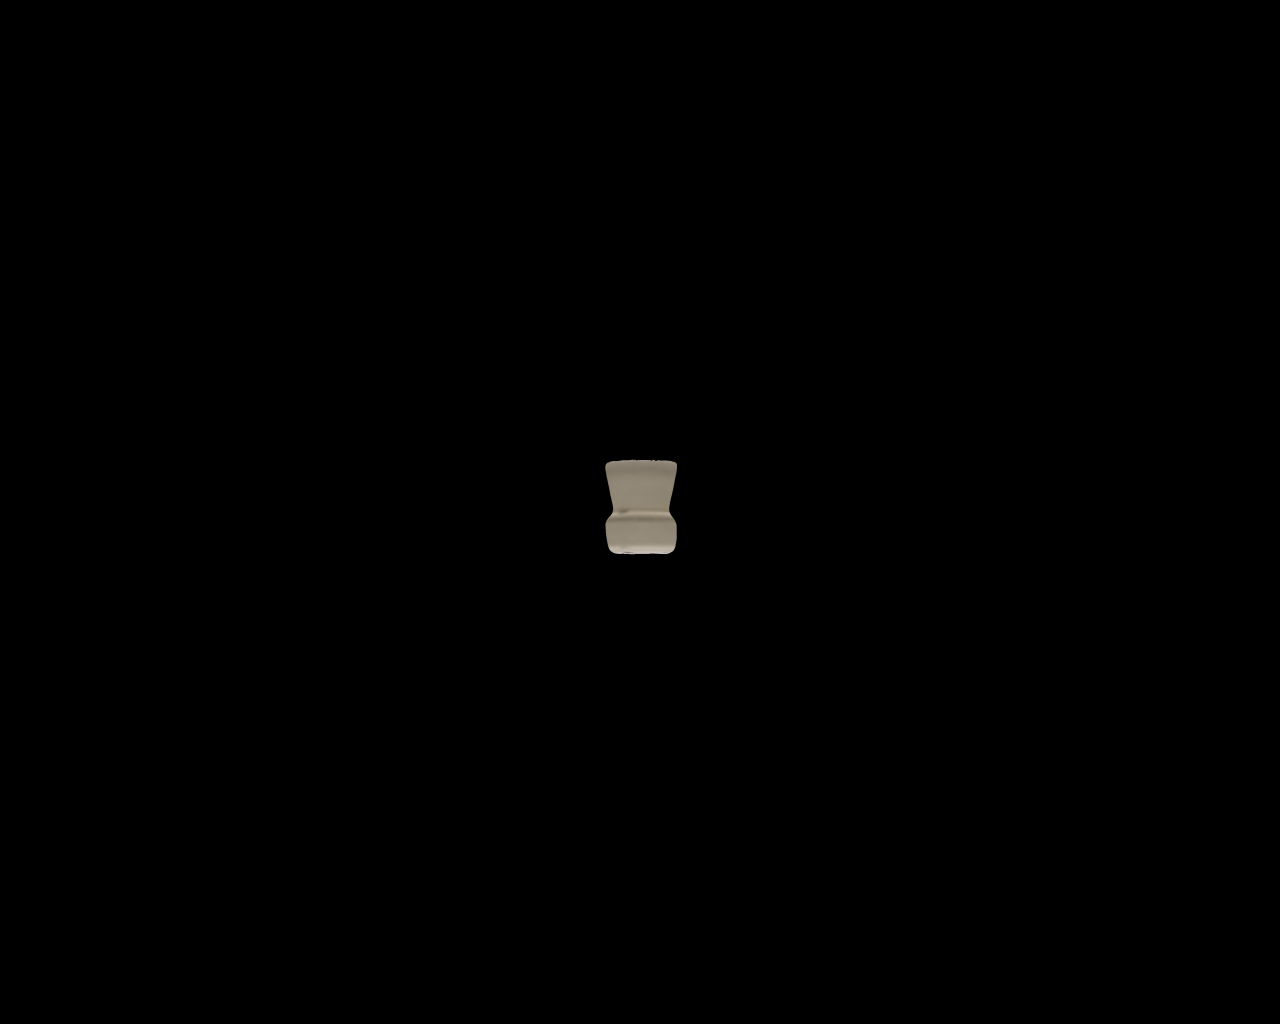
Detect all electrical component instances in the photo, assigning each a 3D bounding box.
[{"bbox_3d":[0.001,-0.003,0.650,0.045,0.055,0.045,0,-3,0],"label":"electrical component"}]
